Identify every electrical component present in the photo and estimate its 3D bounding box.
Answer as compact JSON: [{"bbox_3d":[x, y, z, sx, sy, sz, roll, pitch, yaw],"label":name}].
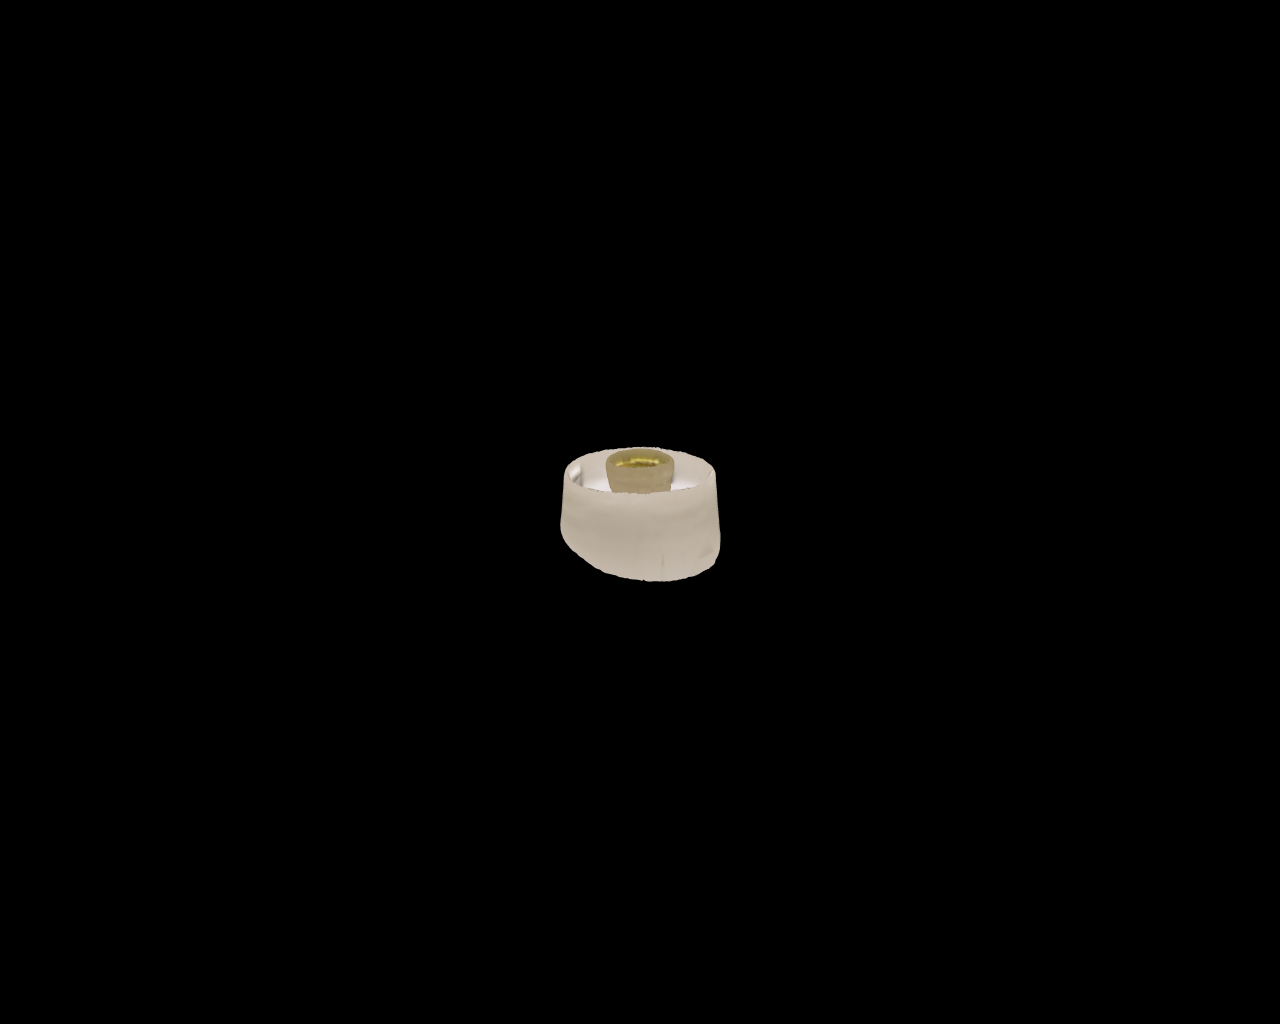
[{"bbox_3d":[0.001,-0.003,0.650,0.099,0.064,0.099,0,20,0],"label":"electrical component"}]
